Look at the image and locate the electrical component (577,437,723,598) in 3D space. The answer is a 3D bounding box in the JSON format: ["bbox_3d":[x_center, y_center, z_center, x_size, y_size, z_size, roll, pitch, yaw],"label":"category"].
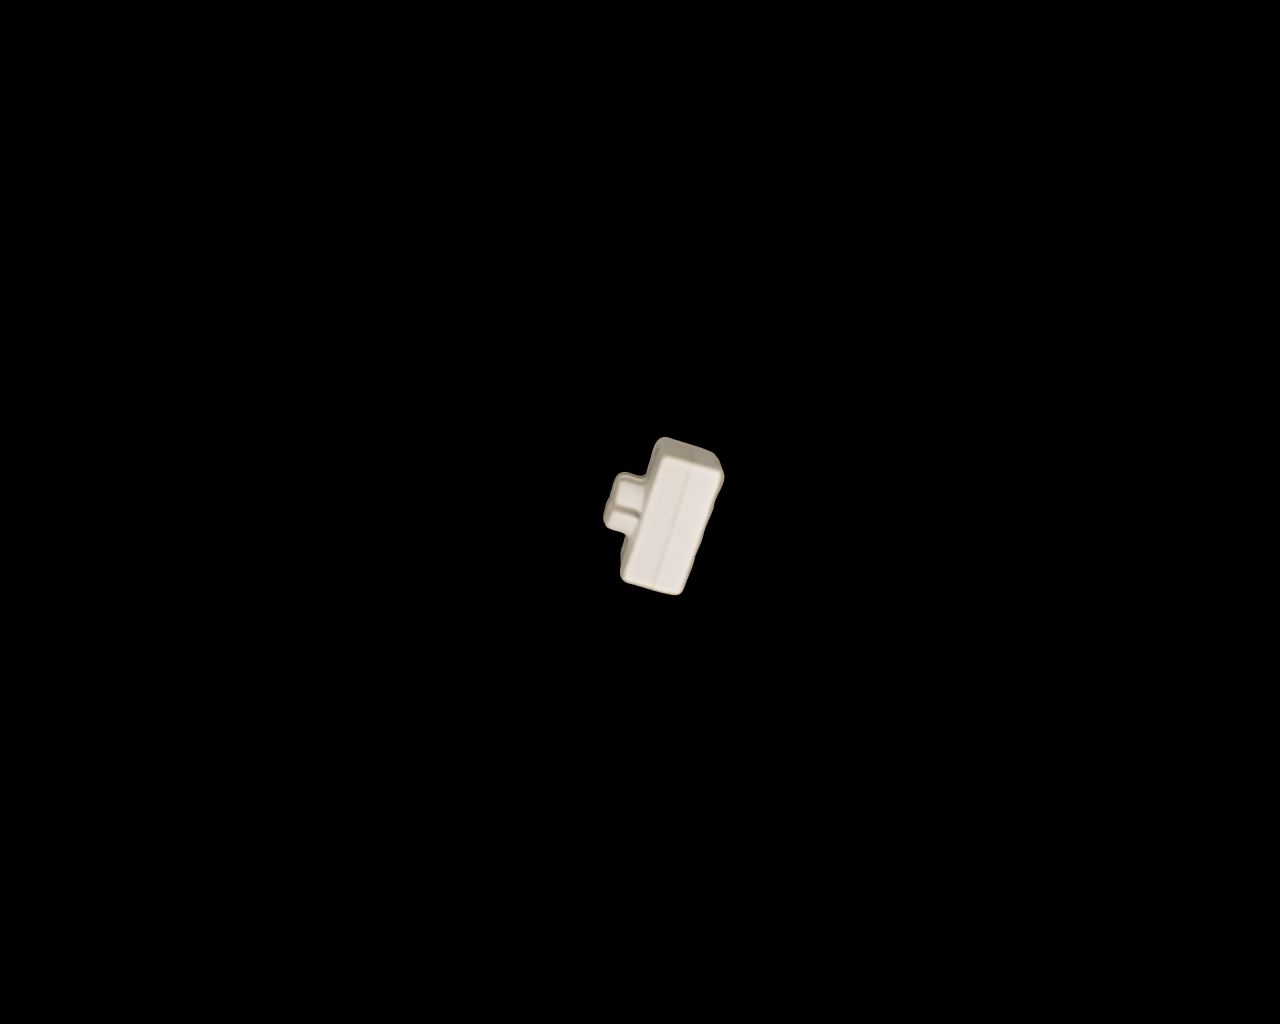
[{"bbox_3d":[0.001,-0.003,0.650,0.076,0.083,0.047,17,16,-5],"label":"electrical component"}]
